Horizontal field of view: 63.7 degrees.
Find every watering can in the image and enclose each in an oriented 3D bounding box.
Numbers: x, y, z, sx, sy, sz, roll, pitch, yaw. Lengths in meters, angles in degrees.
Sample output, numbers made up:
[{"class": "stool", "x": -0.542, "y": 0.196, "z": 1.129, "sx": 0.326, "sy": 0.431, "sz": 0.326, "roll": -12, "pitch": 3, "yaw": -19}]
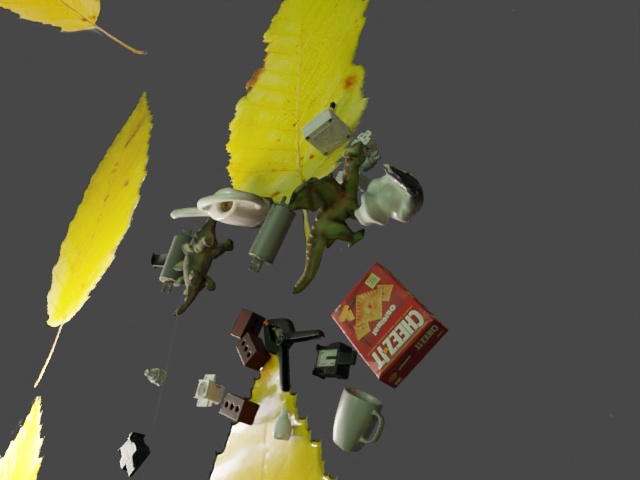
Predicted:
[{"class": "watering can", "x": -0.290, "y": -0.095, "z": 1.605, "sx": 0.345, "sy": 0.223, "sz": 0.105, "roll": -10, "pitch": 74, "yaw": 41}]

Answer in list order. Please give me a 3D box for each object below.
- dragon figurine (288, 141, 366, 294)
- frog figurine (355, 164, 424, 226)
[{"class": "dragon figurine", "x": 0.004, "y": -0.064, "z": 1.276, "sx": 0.412, "sy": 0.239, "sz": 0.123, "roll": -54, "pitch": 43, "yaw": -4}, {"class": "frog figurine", "x": 0.166, "y": -0.089, "z": 1.237, "sx": 0.138, "sy": 0.124, "sz": 0.156, "roll": 43, "pitch": 122, "yaw": 16}]
